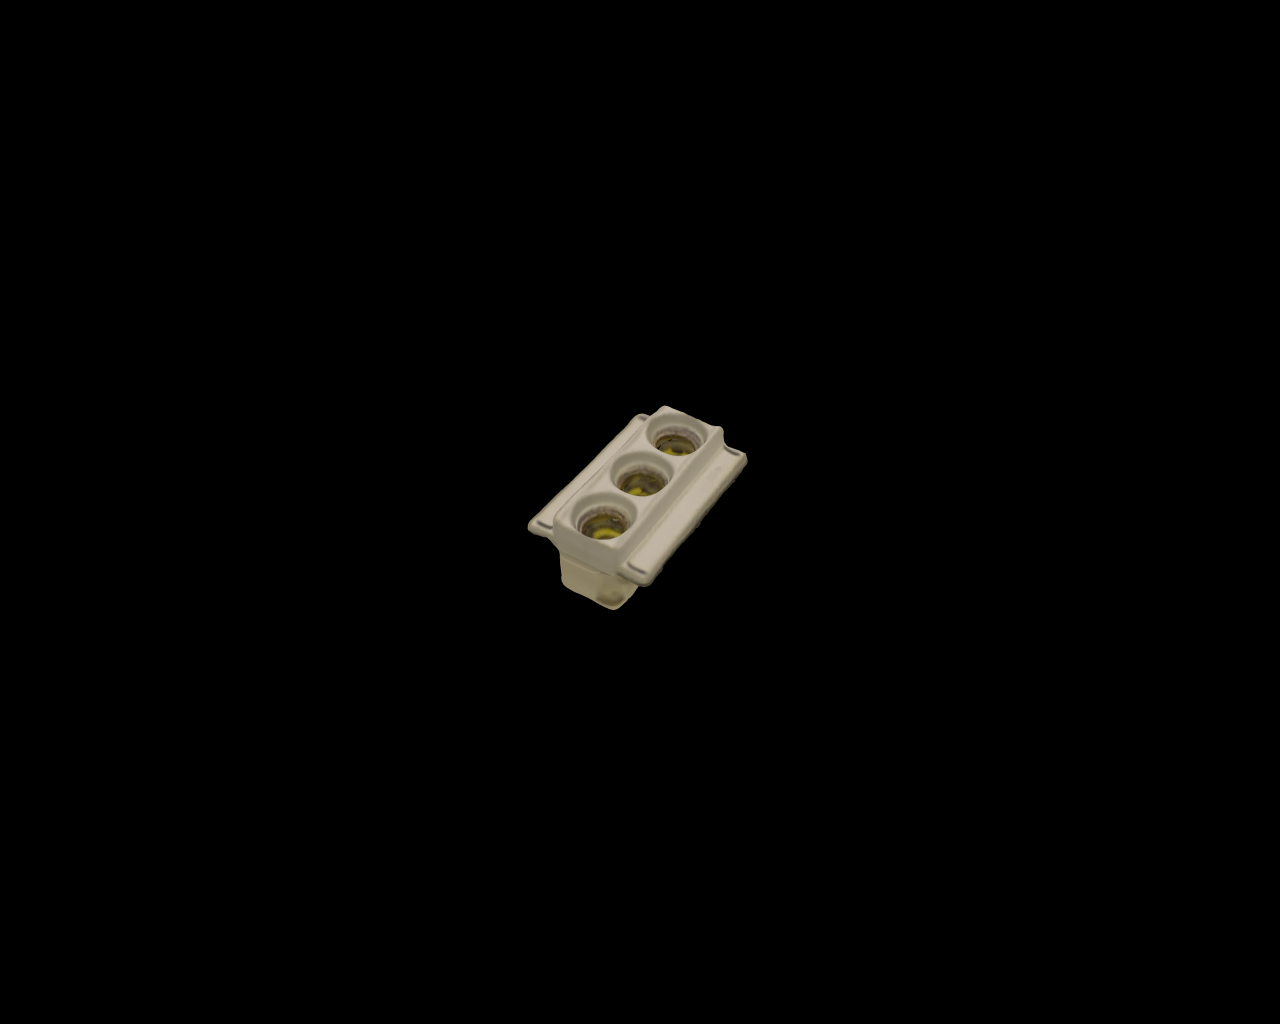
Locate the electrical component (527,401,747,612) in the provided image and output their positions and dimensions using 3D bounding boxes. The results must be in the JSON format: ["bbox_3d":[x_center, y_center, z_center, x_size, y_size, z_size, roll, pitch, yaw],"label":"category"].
[{"bbox_3d":[0.001,-0.003,0.650,0.079,0.063,0.121,24,50,22],"label":"electrical component"}]
